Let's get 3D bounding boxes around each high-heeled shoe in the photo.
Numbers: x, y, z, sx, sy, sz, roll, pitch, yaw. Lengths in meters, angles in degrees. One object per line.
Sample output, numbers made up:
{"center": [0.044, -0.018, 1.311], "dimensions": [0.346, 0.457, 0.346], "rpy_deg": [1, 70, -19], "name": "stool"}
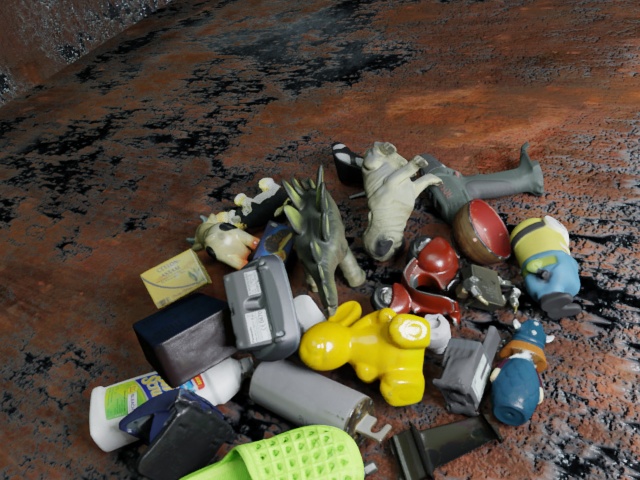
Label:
{"center": [0.109, -0.160, 1.147], "dimensions": [0.145, 0.086, 0.249], "rpy_deg": [-15, 44, 1], "name": "high-heeled shoe"}

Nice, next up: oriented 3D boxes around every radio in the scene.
{"center": [-0.209, 0.147, 0.845], "dimensions": [0.131, 0.073, 0.230], "rpy_deg": [-27, 12, -24], "name": "radio"}

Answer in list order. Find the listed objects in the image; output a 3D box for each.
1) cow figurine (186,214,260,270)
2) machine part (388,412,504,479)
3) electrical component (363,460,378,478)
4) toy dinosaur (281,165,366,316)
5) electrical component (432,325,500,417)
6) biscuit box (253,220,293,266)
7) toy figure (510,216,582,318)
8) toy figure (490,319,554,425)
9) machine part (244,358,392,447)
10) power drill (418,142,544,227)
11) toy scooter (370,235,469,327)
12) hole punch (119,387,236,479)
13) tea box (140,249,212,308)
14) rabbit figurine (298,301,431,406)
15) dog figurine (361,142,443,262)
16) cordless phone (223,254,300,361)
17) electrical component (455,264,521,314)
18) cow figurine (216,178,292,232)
{"center": [-0.190, 0.005, 1.032], "dimensions": [0.085, 0.127, 0.195], "rpy_deg": [-60, 9, -6], "name": "cow figurine"}
{"center": [0.156, 0.254, 0.671], "dimensions": [0.139, 0.039, 0.084], "rpy_deg": [-20, 30, 6], "name": "machine part"}
{"center": [0.037, 0.315, 0.665], "dimensions": [0.094, 0.021, 0.063], "rpy_deg": [-26, 40, -8], "name": "electrical component"}
{"center": [-0.002, -0.003, 0.915], "dimensions": [0.105, 0.198, 0.472], "rpy_deg": [-21, 37, 3], "name": "toy dinosaur"}
{"center": [0.201, 0.167, 0.722], "dimensions": [0.048, 0.074, 0.119], "rpy_deg": [-1, 46, 39], "name": "electrical component"}
{"center": [-0.097, 0.056, 0.977], "dimensions": [0.063, 0.059, 0.203], "rpy_deg": [18, 47, -2], "name": "biscuit box"}
{"center": [0.341, 0.035, 0.818], "dimensions": [0.089, 0.082, 0.180], "rpy_deg": [-3, 45, 15], "name": "toy figure"}
{"center": [0.265, 0.169, 0.712], "dimensions": [0.058, 0.064, 0.154], "rpy_deg": [-36, 14, 47], "name": "toy figure"}
{"center": [-0.014, 0.224, 0.749], "dimensions": [0.244, 0.079, 0.079], "rpy_deg": [16, 51, 35], "name": "machine part"}
{"center": [0.300, -0.119, 1.016], "dimensions": [0.207, 0.085, 0.232], "rpy_deg": [-10, 41, 6], "name": "power drill"}
{"center": [0.179, 0.072, 0.848], "dimensions": [0.135, 0.075, 0.184], "rpy_deg": [23, 54, 33], "name": "toy scooter"}
{"center": [-0.199, 0.263, 0.746], "dimensions": [0.116, 0.142, 0.092], "rpy_deg": [-47, 41, -13], "name": "hole punch"}
{"center": [-0.253, 0.070, 0.967], "dimensions": [0.098, 0.068, 0.169], "rpy_deg": [-28, 1, -12], "name": "tea box"}
{"center": [0.054, 0.142, 0.757], "dimensions": [0.173, 0.121, 0.162], "rpy_deg": [0, 15, -8], "name": "rabbit figurine"}
{"center": [0.107, -0.070, 0.989], "dimensions": [0.190, 0.121, 0.173], "rpy_deg": [-56, 39, 0], "name": "dog figurine"}
{"center": [-0.072, 0.112, 0.808], "dimensions": [0.089, 0.184, 0.146], "rpy_deg": [-16, 71, 1], "name": "cordless phone"}
{"center": [0.253, 0.074, 0.804], "dimensions": [0.102, 0.045, 0.078], "rpy_deg": [21, 55, -16], "name": "electrical component"}
{"center": [-0.139, -0.055, 1.139], "dimensions": [0.167, 0.068, 0.098], "rpy_deg": [-37, 48, -19], "name": "cow figurine"}
